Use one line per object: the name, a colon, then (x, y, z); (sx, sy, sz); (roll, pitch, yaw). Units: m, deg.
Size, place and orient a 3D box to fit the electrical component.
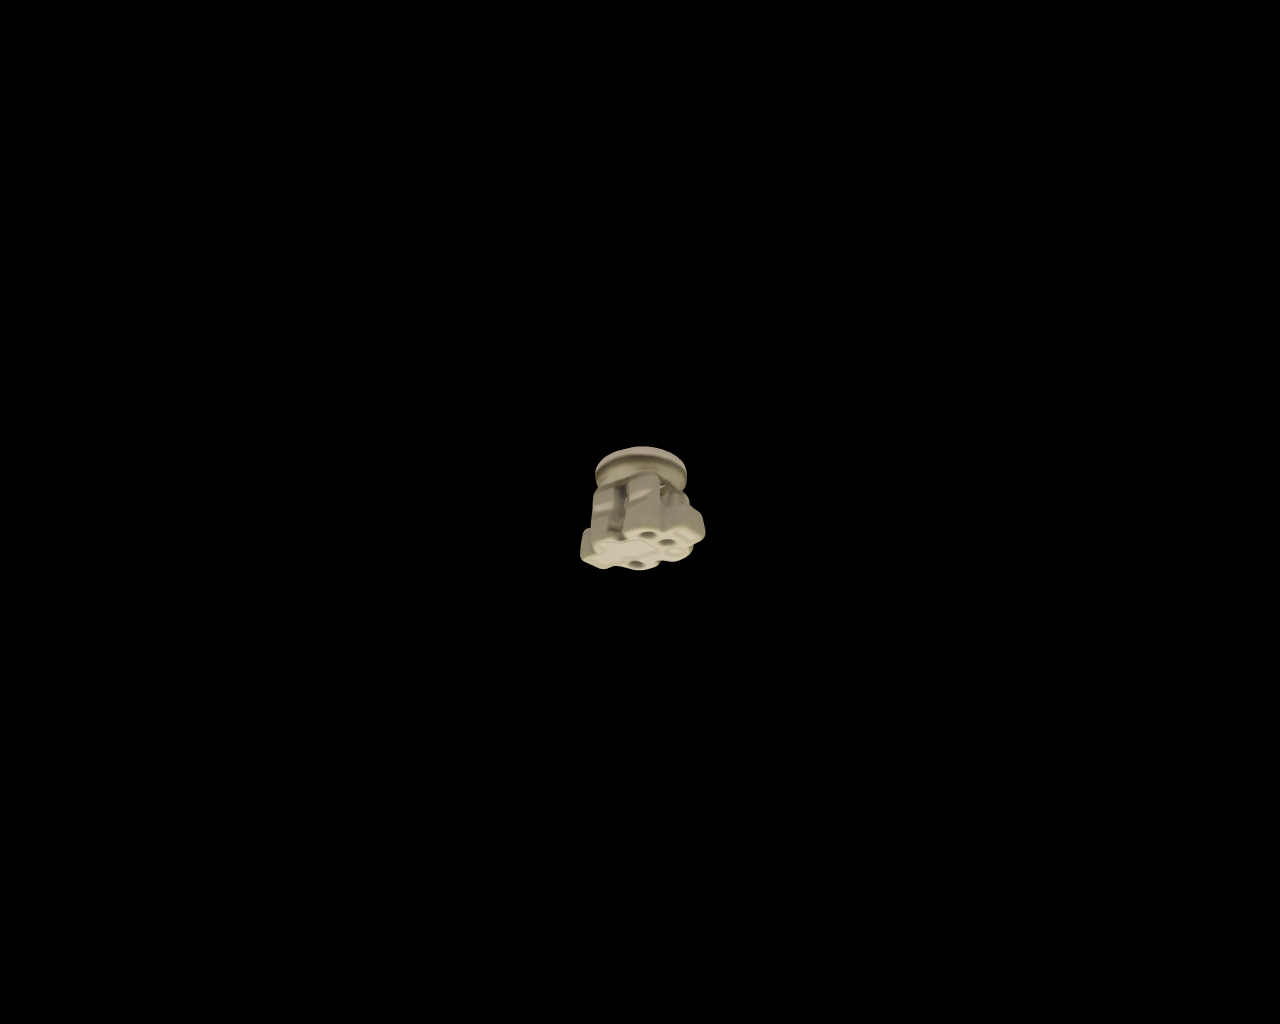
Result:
electrical component: (0.001, -0.003, 0.650); (0.078, 0.057, 0.058); (-18, -32, 31)
